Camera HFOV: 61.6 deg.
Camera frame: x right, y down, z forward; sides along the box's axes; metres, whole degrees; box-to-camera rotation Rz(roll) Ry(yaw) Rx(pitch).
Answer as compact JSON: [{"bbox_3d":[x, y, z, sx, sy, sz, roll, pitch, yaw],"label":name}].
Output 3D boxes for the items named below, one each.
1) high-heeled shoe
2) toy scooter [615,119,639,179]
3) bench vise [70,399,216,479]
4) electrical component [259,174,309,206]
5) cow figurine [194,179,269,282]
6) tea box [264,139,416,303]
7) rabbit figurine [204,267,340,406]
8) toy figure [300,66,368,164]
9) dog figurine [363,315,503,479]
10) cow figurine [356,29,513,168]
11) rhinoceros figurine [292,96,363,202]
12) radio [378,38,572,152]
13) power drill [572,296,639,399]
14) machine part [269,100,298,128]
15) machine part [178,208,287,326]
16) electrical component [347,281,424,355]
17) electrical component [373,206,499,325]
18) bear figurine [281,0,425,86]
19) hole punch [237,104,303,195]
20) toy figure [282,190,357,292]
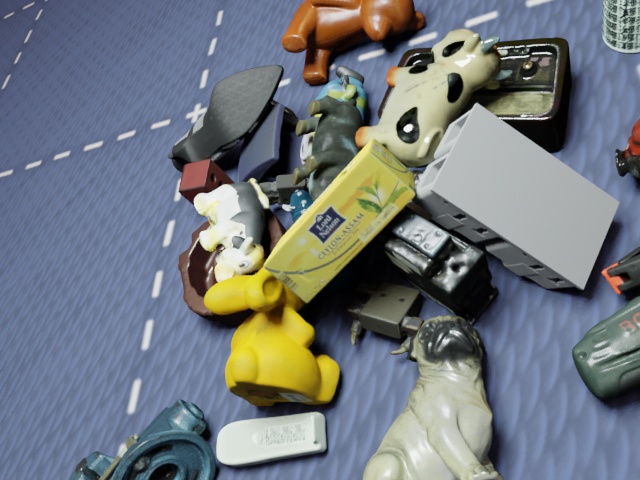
[{"bbox_3d":[-0.143,-0.185,0.855,0.249,0.145,0.086,-33,93,12],"label":"high-heeled shoe"},{"bbox_3d":[0.359,-0.079,0.523,0.135,0.075,0.184,-35,21,-3],"label":"toy scooter"},{"bbox_3d":[-0.198,0.296,0.591,0.224,0.128,0.241,-37,30,-19],"label":"bench vise"},{"bbox_3d":[-0.038,-0.069,0.772,0.094,0.063,0.021,-5,64,5],"label":"electrical component"},{"bbox_3d":[-0.102,-0.006,0.700,0.098,0.068,0.167,-25,51,4],"label":"cow figurine"},{"bbox_3d":[0.023,-0.023,0.588,0.169,0.068,0.098,-48,7,18],"label":"tea box"},{"bbox_3d":[-0.060,0.096,0.631,0.122,0.162,0.173,-12,53,35],"label":"rabbit figurine"},{"bbox_3d":[0.029,-0.170,0.787,0.089,0.082,0.180,4,61,32],"label":"toy figure"},{"bbox_3d":[0.101,0.181,0.539,0.172,0.121,0.191,-21,40,12],"label":"dog figurine"},{"bbox_3d":[0.140,-0.171,0.633,0.127,0.085,0.195,12,65,40],"label":"cow figurine"},{"bbox_3d":[0.025,-0.090,0.688,0.073,0.112,0.190,140,129,-61],"label":"rhinoceros figurine"},{"bbox_3d":[0.205,-0.190,0.707,0.230,0.073,0.131,9,67,31],"label":"radio"},{"bbox_3d":[0.354,0.112,0.444,0.232,0.086,0.207,-27,56,14],"label":"power drill"},{"bbox_3d":[-0.093,-0.222,0.894,0.139,0.084,0.039,40,110,47],"label":"machine part"},{"bbox_3d":[-0.116,0.033,0.758,0.179,0.056,0.179,-14,55,20],"label":"machine part"},{"bbox_3d":[0.079,0.091,0.629,0.102,0.045,0.078,7,38,29],"label":"electrical component"},{"bbox_3d":[0.125,0.024,0.584,0.115,0.134,0.058,35,82,36],"label":"electrical component"},{"bbox_3d":[0.057,-0.333,0.850,0.196,0.120,0.132,5,68,25],"label":"bear figurine"},{"bbox_3d":[-0.080,-0.132,0.819,0.116,0.092,0.142,-13,60,26],"label":"hole punch"},{"bbox_3d":[-0.003,-0.003,0.712,0.155,0.064,0.057,63,140,35],"label":"toy figure"}]
